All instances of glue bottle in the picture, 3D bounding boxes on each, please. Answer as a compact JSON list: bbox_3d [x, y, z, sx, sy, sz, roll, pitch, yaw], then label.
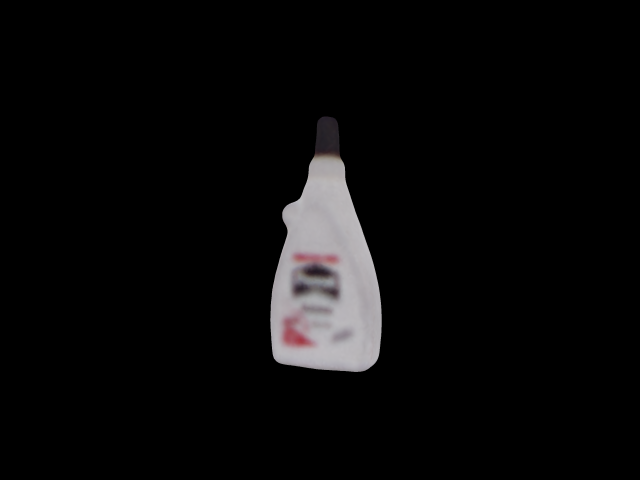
[{"bbox_3d":[0.004,0.001,0.400,0.078,0.173,0.037,1,2,20],"label":"glue bottle"}]
